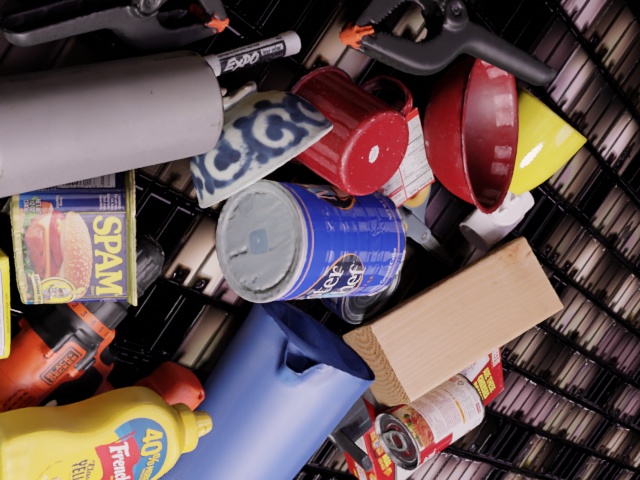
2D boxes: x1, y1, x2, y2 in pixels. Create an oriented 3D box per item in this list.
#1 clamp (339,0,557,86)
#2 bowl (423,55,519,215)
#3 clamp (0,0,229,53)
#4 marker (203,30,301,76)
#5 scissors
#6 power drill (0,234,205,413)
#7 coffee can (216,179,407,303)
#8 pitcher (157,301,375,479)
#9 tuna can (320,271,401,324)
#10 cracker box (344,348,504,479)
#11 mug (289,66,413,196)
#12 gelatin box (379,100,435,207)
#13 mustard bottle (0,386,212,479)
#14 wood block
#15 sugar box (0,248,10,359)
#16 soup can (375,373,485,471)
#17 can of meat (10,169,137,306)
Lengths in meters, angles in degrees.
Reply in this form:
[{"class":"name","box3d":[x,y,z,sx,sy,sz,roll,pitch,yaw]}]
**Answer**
[{"class":"clamp","box3d":[0.115,-0.187,0.921,0.209,0.036,0.164,-26,100,-26]},{"class":"bowl","box3d":[0.140,-0.106,1.019,0.161,0.055,0.162,-13,105,-62]},{"class":"clamp","box3d":[-0.132,-0.161,0.716,0.120,0.039,0.171,-47,148,13]},{"class":"marker","box3d":[-0.066,-0.139,0.822,0.120,0.020,0.020,-24,135,-35]},{"class":"scissors","box3d":[0.112,-0.025,1.121,0.201,0.016,0.096,14,108,-53]},{"class":"power drill","box3d":[-0.169,0.100,0.878,0.184,0.057,0.187,-43,141,-7]},{"class":"coffee can","box3d":[-0.006,0.001,0.936,0.140,0.103,0.103,0,119,-48]},{"class":"pitcher","box3d":[-0.066,0.181,1.015,0.149,0.145,0.243,29,101,-42]},{"class":"tuna can","box3d":[0.042,0.042,1.083,0.086,0.034,0.086,-29,138,-30]},{"class":"cracker box","box3d":[0.117,0.180,1.252,0.213,0.072,0.164,-39,142,-20]},{"class":"mug","box3d":[0.030,-0.097,0.912,0.117,0.082,0.093,-40,142,-18]},{"class":"gelatin box","box3d":[0.066,-0.075,1.005,0.073,0.030,0.089,-36,131,-22]},{"class":"mustard bottle","box3d":[-0.169,0.162,0.836,0.191,0.058,0.096,-8,125,-38]},{"class":"wood block","box3d":[0.141,0.088,1.140,0.205,0.091,0.090,-28,177,-21]},{"class":"sugar box","box3d":[-0.297,0.062,0.714,0.175,0.048,0.093,-17,131,-35]},{"class":"soup can","box3d":[0.118,0.192,1.143,0.102,0.069,0.068,-27,137,-30]},{"class":"can of meat","box3d":[-0.173,-0.002,0.761,0.084,0.057,0.102,-1,125,-10]}]
